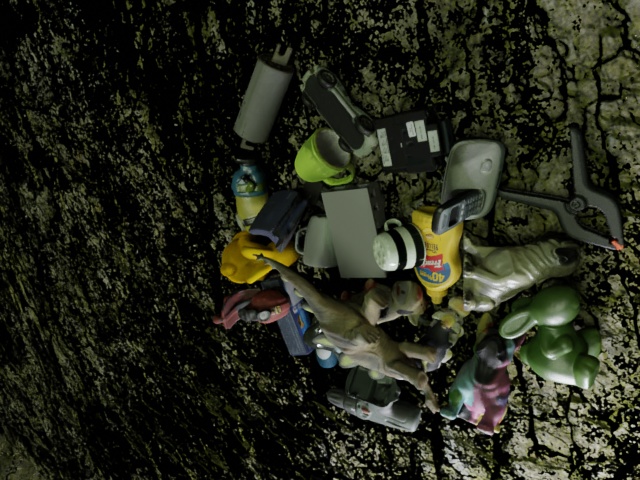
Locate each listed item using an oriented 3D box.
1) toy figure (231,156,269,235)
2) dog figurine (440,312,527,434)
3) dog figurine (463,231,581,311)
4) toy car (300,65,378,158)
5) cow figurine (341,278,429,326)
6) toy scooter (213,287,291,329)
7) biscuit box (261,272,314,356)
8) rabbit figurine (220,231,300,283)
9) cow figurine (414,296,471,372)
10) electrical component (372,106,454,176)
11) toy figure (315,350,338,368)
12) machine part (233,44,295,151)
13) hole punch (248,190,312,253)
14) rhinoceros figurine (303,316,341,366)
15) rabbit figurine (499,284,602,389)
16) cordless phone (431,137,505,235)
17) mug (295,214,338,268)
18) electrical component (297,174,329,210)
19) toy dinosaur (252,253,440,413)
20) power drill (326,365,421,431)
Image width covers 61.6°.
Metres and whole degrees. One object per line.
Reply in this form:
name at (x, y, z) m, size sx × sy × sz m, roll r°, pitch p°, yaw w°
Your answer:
toy figure at (-0.151, -0.098, 1.208) m, size 0.089 × 0.082 × 0.180 m, roll 12°, pitch 114°, yaw 30°
dog figurine at (0.328, 0.257, 1.047) m, size 0.109 × 0.191 × 0.219 m, roll 20°, pitch 85°, yaw 28°
dog figurine at (0.352, 0.067, 0.956) m, size 0.191 × 0.121 × 0.172 m, roll 2°, pitch 146°, yaw 14°
toy car at (0.038, -0.247, 1.038) m, size 0.202 × 0.056 × 0.073 m, roll 51°, pitch 134°, yaw 5°
cow figurine at (0.137, 0.135, 1.110) m, size 0.127 × 0.085 × 0.195 m, roll 26°, pitch 146°, yaw -24°
toy scooter at (-0.163, 0.156, 1.214) m, size 0.184 × 0.135 × 0.075 m, roll -1°, pitch 107°, yaw 31°
biscuit box at (-0.069, 0.176, 1.286) m, size 0.063 × 0.059 × 0.202 m, roll -12°, pitch 103°, yaw 35°
rabbit figurine at (-0.134, 0.034, 1.227) m, size 0.173 × 0.162 × 0.121 m, roll -8°, pitch 94°, yaw 17°
cow figurine at (0.239, 0.188, 1.070) m, size 0.068 × 0.098 × 0.167 m, roll 32°, pitch 125°, yaw 24°
electrical component at (0.173, -0.180, 0.978) m, size 0.134 × 0.058 × 0.114 m, roll -1°, pitch 112°, yaw 33°
toy figure at (0.016, 0.222, 1.256) m, size 0.064 × 0.058 × 0.154 m, roll -6°, pitch 110°, yaw -6°
machine part at (-0.117, -0.288, 1.104) m, size 0.079 × 0.079 × 0.243 m, roll 39°, pitch 126°, yaw 13°
hole punch at (-0.086, -0.048, 1.137) m, size 0.092 × 0.142 × 0.115 m, roll 35°, pitch 161°, yaw -1°
rhinoceros figurine at (0.057, 0.231, 1.192) m, size 0.190 × 0.073 × 0.112 m, roll 22°, pitch 100°, yaw -6°
rabbit figurine at (0.403, 0.145, 0.929) m, size 0.159 × 0.121 × 0.170 m, roll 8°, pitch 123°, yaw 38°
cordless phone at (0.232, -0.092, 0.898) m, size 0.089 × 0.184 × 0.146 m, roll 21°, pitch 120°, yaw 29°
mug at (-0.002, -0.004, 1.160) m, size 0.110 × 0.081 × 0.107 m, roll 13°, pitch 105°, yaw 34°
electrical component at (-0.014, -0.106, 1.152) m, size 0.094 × 0.021 × 0.063 m, roll 33°, pitch 125°, yaw 16°
toy dinosaur at (0.063, 0.173, 1.041) m, size 0.471 × 0.105 × 0.198 m, roll 47°, pitch 145°, yaw -8°
power drill at (0.106, 0.352, 1.193) m, size 0.232 × 0.086 × 0.207 m, roll 14°, pitch 145°, yaw 20°
